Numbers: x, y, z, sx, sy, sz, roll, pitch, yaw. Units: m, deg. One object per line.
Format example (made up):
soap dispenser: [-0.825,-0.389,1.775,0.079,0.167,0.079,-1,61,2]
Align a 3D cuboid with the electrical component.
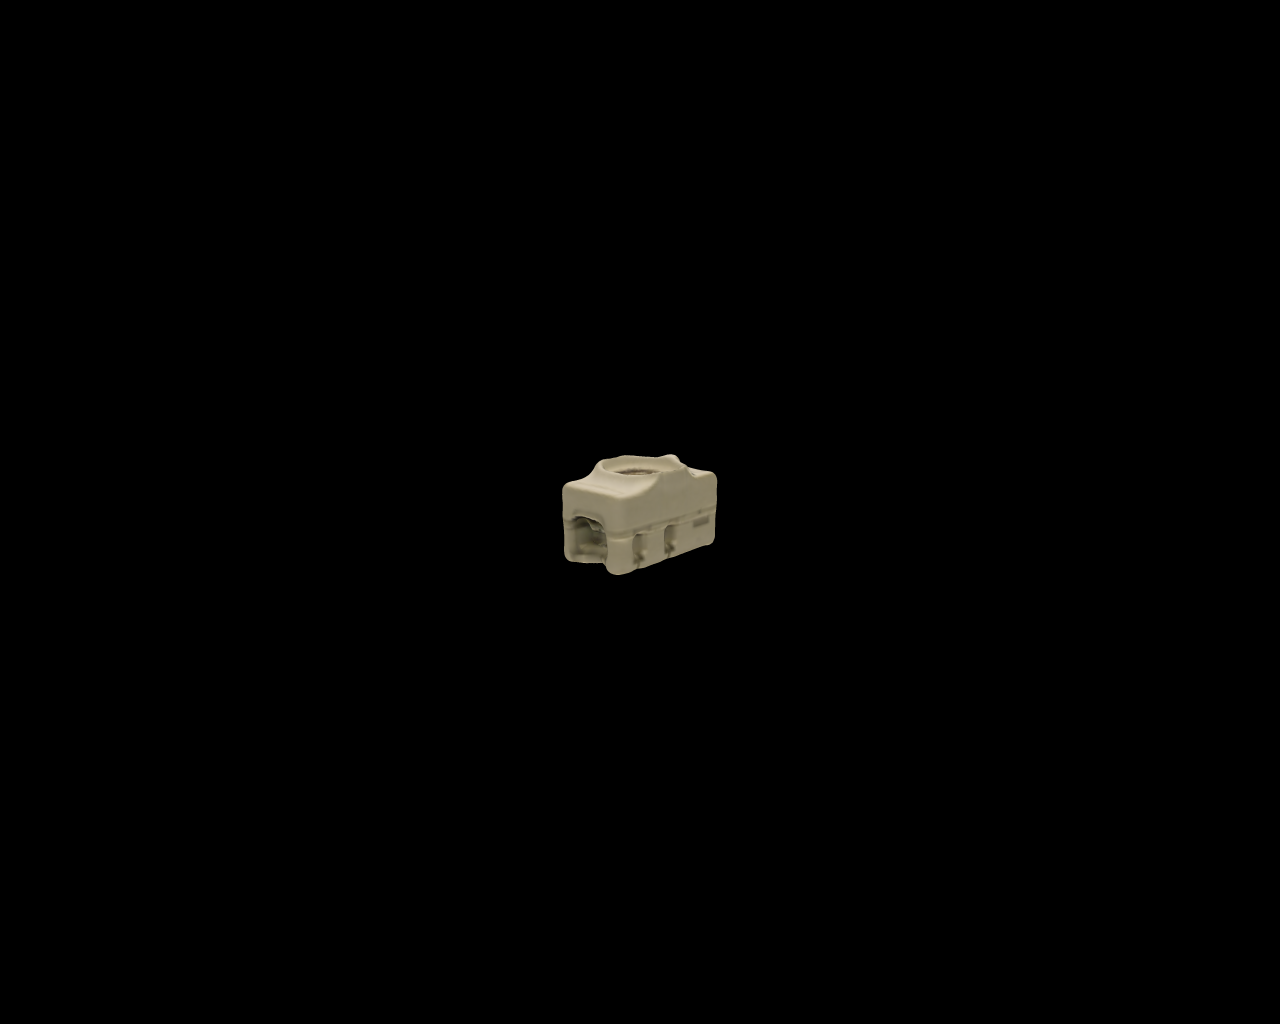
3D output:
electrical component: [0.001,-0.003,0.650,0.050,0.055,0.090,14,20,42]
